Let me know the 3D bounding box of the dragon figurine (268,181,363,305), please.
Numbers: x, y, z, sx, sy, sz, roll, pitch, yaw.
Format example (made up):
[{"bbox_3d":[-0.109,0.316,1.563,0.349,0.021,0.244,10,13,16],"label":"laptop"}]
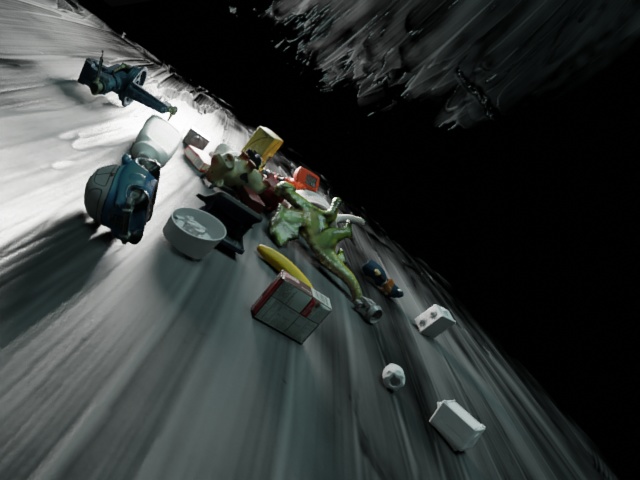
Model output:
[{"bbox_3d":[-0.030,-0.004,1.364,0.243,0.119,0.419,4,50,-31],"label":"dragon figurine"}]

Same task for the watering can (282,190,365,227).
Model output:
[{"bbox_3d":[0.005,-0.082,1.624,0.347,0.103,0.228,17,17,-14],"label":"watering can"}]

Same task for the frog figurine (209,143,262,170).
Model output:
[{"bbox_3d":[-0.261,-0.219,1.495,0.159,0.121,0.139,6,13,17],"label":"frog figurine"}]
